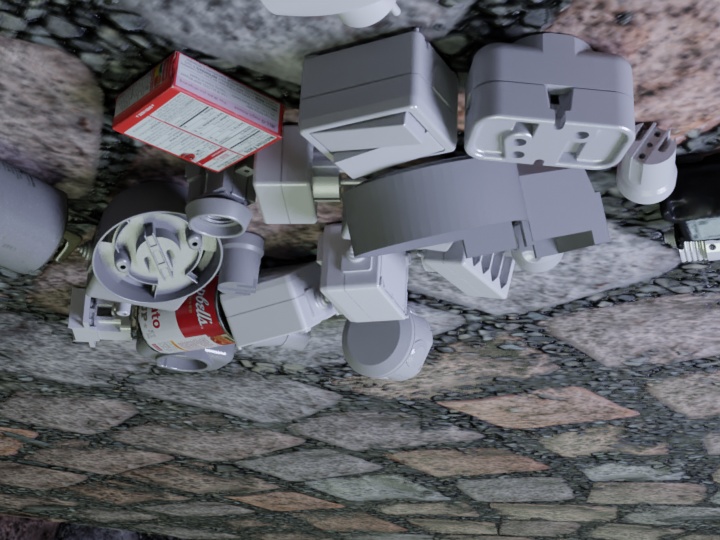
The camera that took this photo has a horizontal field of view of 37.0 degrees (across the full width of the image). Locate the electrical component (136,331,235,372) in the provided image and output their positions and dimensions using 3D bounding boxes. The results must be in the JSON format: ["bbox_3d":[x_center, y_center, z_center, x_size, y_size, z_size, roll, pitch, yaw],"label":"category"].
[{"bbox_3d":[-0.177,0.068,1.101,0.095,0.059,0.054,14,156,-26],"label":"electrical component"}]

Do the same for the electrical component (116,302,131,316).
[{"bbox_3d":[-0.207,0.011,0.958,0.035,0.061,0.035,3,158,1],"label":"electrical component"}]

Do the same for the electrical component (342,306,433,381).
[{"bbox_3d":[0.027,0.068,1.048,0.080,0.080,0.051,-11,159,32],"label":"electrical component"}]

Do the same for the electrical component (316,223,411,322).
[{"bbox_3d":[0.000,0.000,0.903,0.061,0.061,0.096,-4,157,18],"label":"electrical component"}]

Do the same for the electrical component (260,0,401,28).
[{"bbox_3d":[-0.005,-0.151,0.552,0.077,0.043,0.079,-7,157,24],"label":"electrical component"}]

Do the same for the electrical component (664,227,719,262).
[{"bbox_3d":[0.273,-0.029,0.818,0.081,0.043,0.043,-6,156,22],"label":"electrical component"}]

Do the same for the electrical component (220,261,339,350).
[{"bbox_3d":[-0.068,0.026,0.961,0.096,0.061,0.062,-16,-175,31],"label":"electrical component"}]

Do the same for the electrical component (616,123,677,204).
[{"bbox_3d":[0.195,-0.073,0.727,0.040,0.040,0.046,-1,152,11],"label":"electrical component"}]

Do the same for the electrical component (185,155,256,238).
[{"bbox_3d":[-0.102,-0.056,0.784,0.066,0.055,0.048,-17,151,40],"label":"electrical component"}]

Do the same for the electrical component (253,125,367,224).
[{"bbox_3d":[-0.033,-0.067,0.761,0.077,0.047,0.065,0,158,2],"label":"electrical component"}]

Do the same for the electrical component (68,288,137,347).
[{"bbox_3d":[-0.258,0.047,1.083,0.064,0.042,0.081,4,159,-7],"label":"electrical component"}]

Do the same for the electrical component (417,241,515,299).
[{"bbox_3d":[0.075,-0.014,0.880,0.076,0.047,0.083,5,163,34],"label":"electrical component"}]

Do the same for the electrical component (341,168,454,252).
[{"bbox_3d":[0.027,-0.040,0.821,0.083,0.047,0.075,7,158,-9],"label":"electrical component"}]

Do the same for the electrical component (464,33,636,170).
[{"bbox_3d":[0.112,-0.100,0.640,0.095,0.059,0.053,5,158,-4],"label":"electrical component"}]

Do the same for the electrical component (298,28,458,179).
[{"bbox_3d":[0.006,-0.097,0.661,0.096,0.061,0.062,-9,156,27],"label":"electrical component"}]

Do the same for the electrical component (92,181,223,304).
[{"bbox_3d":[-0.157,-0.018,0.836,0.099,0.064,0.099,-6,124,-9],"label":"electrical component"}]

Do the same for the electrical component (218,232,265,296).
[{"bbox_3d":[-0.104,-0.005,0.926,0.040,0.046,0.040,3,158,1],"label":"electrical component"}]

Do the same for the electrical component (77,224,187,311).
[{"bbox_3d":[-0.193,-0.006,0.913,0.096,0.061,0.061,11,157,-20],"label":"electrical component"}]

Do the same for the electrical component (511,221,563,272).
[{"bbox_3d":[0.143,-0.018,0.864,0.043,0.043,0.062,-1,159,10],"label":"electrical component"}]

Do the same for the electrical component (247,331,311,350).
[{"bbox_3d":[-0.084,0.061,1.097,0.065,0.044,0.044,13,157,-34],"label":"electrical component"}]
